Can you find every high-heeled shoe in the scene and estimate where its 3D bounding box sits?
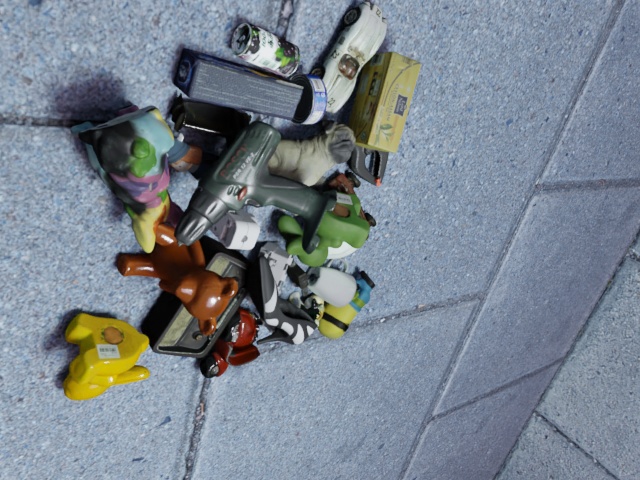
[{"bbox_3d":[-0.063,0.119,1.060,0.145,0.086,0.248,-16,132,-26],"label":"high-heeled shoe"}]

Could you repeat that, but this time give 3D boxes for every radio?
[{"bbox_3d":[-0.227,0.116,1.038,0.131,0.073,0.229,28,100,-48],"label":"radio"}]

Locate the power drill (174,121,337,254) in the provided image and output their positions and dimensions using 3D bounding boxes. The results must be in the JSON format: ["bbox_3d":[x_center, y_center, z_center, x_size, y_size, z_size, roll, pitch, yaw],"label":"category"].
[{"bbox_3d":[-0.091,-0.055,0.851,0.207,0.086,0.232,27,82,-5],"label":"power drill"}]

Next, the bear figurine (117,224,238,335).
[{"bbox_3d":[-0.236,0.061,0.898,0.132,0.196,0.120,18,110,-45],"label":"bear figurine"}]

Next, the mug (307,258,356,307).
[{"bbox_3d":[0.025,0.089,1.234,0.107,0.081,0.109,27,81,-40],"label":"mug"}]

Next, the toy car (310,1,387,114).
[{"bbox_3d":[0.050,-0.324,0.958,0.073,0.056,0.201,22,105,-47],"label":"toy car"}]

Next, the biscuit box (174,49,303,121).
[{"bbox_3d":[-0.127,-0.246,0.863,0.202,0.059,0.062,2,119,-42],"label":"biscuit box"}]

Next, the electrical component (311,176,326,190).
[{"bbox_3d":[-0.026,-0.114,1.059,0.102,0.045,0.078,-49,137,1],"label":"electrical component"}]

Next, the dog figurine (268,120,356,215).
[{"bbox_3d":[-0.045,-0.163,0.960,0.172,0.121,0.190,41,83,-32],"label":"dog figurine"}]

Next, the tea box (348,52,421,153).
[{"bbox_3d":[0.114,-0.254,1.000,0.068,0.098,0.169,10,100,-28],"label":"tea box"}]

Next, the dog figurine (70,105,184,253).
[{"bbox_3d":[-0.258,-0.083,0.795,0.108,0.192,0.219,-34,121,-26],"label":"dog figurine"}]

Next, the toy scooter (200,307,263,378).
[{"bbox_3d":[-0.174,0.219,1.161,0.135,0.075,0.183,4,120,-42],"label":"toy scooter"}]

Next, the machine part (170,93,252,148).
[{"bbox_3d":[-0.170,-0.188,0.868,0.139,0.084,0.039,11,158,-35],"label":"machine part"}]

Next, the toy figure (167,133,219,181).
[{"bbox_3d":[-0.202,-0.128,0.885,0.064,0.058,0.154,-40,144,21],"label":"toy figure"}]

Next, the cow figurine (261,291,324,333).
[{"bbox_3d":[-0.046,0.168,1.215,0.167,0.098,0.068,-12,121,-34],"label":"cow figurine"}]

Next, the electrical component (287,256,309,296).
[{"bbox_3d":[-0.049,0.076,1.167,0.021,0.063,0.093,-29,134,-21],"label":"electrical component"}]

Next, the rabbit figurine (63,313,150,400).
[{"bbox_3d":[-0.395,0.220,0.967,0.162,0.122,0.173,4,131,-53],"label":"rabbit figurine"}]

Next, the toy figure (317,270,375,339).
[{"bbox_3d":[0.062,0.159,1.305,0.180,0.089,0.082,-43,134,-3],"label":"toy figure"}]

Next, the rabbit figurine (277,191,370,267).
[{"bbox_3d":[-0.002,-0.003,1.075,0.159,0.121,0.170,2,137,-31],"label":"rabbit figurine"}]

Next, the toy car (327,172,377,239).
[{"bbox_3d":[0.067,-0.063,1.174,0.089,0.053,0.201,-36,138,-9],"label":"toy car"}]
